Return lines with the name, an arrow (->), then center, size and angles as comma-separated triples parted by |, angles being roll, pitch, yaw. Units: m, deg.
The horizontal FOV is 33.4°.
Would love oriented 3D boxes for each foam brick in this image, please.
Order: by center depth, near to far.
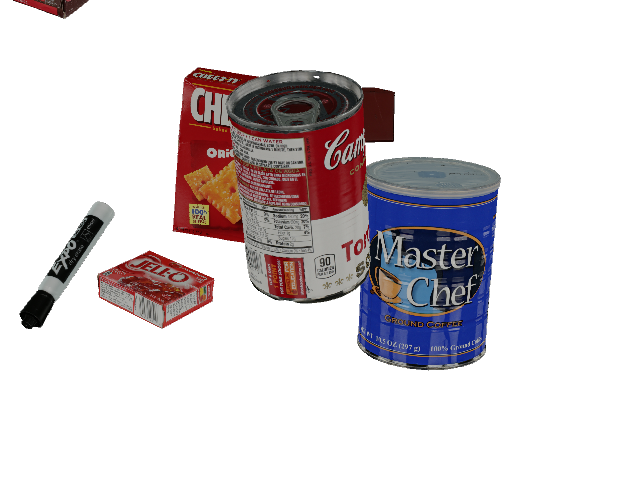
foam brick -> 0.030, -0.126, 1.070 | 0.078, 0.051, 0.053 | -3, 14, -20

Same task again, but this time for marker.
marker -> -0.194, 0.019, 0.818 | 0.020, 0.121, 0.020 | 16, -37, 13

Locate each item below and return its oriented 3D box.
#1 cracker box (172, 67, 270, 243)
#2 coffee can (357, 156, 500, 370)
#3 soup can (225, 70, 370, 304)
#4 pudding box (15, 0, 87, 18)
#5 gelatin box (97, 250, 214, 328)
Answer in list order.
cracker box -> -0.102, -0.105, 1.399 | 0.164, 0.214, 0.072 | 10, 23, 7
coffee can -> 0.082, 0.015, 0.822 | 0.103, 0.140, 0.103 | 2, 17, -1
soup can -> -0.010, -0.027, 0.547 | 0.068, 0.102, 0.068 | -3, 31, 2
pudding box -> -0.203, -0.215, 0.799 | 0.090, 0.039, 0.113 | 21, 38, 7
gelatin box -> -0.160, 0.045, 1.038 | 0.089, 0.030, 0.073 | 22, 30, 30
